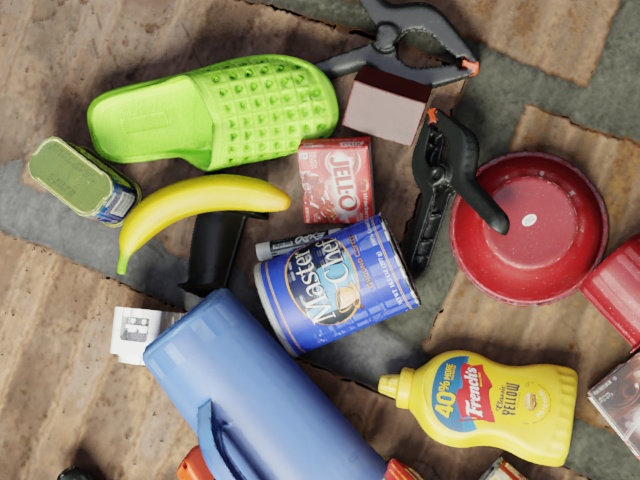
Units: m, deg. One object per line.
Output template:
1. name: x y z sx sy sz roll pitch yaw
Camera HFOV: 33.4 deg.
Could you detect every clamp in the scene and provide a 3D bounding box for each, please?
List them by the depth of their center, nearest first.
1. clamp: 0.136 -0.058 1.065 0.120 0.039 0.171 -14 67 37
2. clamp: 0.062 -0.203 1.120 0.210 0.036 0.164 26 99 7

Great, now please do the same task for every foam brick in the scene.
1. foam brick: 0.068 -0.137 1.090 0.078 0.051 0.053 19 120 2

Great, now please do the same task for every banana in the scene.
1. banana: -0.130 -0.030 1.105 0.198 0.037 0.069 -22 92 9

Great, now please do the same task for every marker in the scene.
1. marker: -0.007 0.001 1.121 0.121 0.020 0.020 -12 83 8

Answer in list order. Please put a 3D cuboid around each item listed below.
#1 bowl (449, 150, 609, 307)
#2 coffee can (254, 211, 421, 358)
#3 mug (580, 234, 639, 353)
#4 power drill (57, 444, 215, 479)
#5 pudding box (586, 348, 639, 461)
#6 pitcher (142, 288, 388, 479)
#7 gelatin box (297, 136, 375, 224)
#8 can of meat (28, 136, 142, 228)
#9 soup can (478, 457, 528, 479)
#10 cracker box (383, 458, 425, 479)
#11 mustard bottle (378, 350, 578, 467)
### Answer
1. bowl: 0.209 -0.014 1.069 0.162 0.055 0.162 -1 84 9
2. coffee can: 0.018 0.045 1.071 0.140 0.102 0.103 -23 81 6
3. mug: 0.315 0.040 1.028 0.117 0.093 0.081 -45 75 13
4. power drill: -0.164 0.278 1.073 0.188 0.057 0.184 -37 89 28
5. pudding box: 0.331 0.150 1.041 0.113 0.039 0.090 -39 80 4
6. pitcher: -0.061 0.172 1.016 0.145 0.149 0.243 -40 92 -16
7. gelatin box: 0.018 -0.061 1.096 0.073 0.030 0.089 -1 119 8
8. can of meat: -0.251 -0.062 1.135 0.102 0.084 0.057 36 91 11
9. soup can: 0.194 0.270 1.038 0.102 0.068 0.068 40 92 10
10. cracker box: 0.062 0.345 1.019 0.214 0.072 0.164 -50 47 3
11. mustard bottle: 0.153 0.159 1.057 0.192 0.058 0.096 9 65 12
